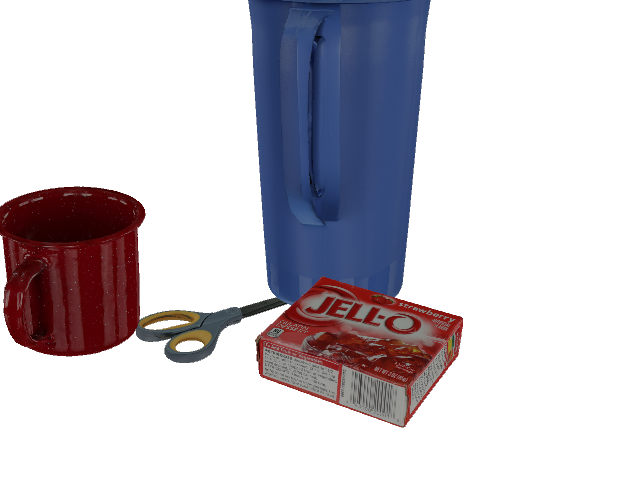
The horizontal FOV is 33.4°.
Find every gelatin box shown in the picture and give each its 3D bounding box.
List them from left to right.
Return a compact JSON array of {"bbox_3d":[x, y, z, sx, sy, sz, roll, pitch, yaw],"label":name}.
[{"bbox_3d":[0.021,0.056,0.571,0.089,0.030,0.073,16,32,24],"label":"gelatin box"}]

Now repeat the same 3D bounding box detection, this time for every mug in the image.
[{"bbox_3d":[-0.160,0.025,0.666,0.093,0.081,0.117,8,25,13],"label":"mug"}]

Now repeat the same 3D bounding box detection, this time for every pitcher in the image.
[{"bbox_3d":[0.009,-0.070,0.802,0.149,0.243,0.145,-10,22,-28],"label":"pitcher"}]

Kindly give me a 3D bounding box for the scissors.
[{"bbox_3d":[-0.096,0.092,1.149,0.201,0.016,0.096,-6,31,-22],"label":"scissors"}]
